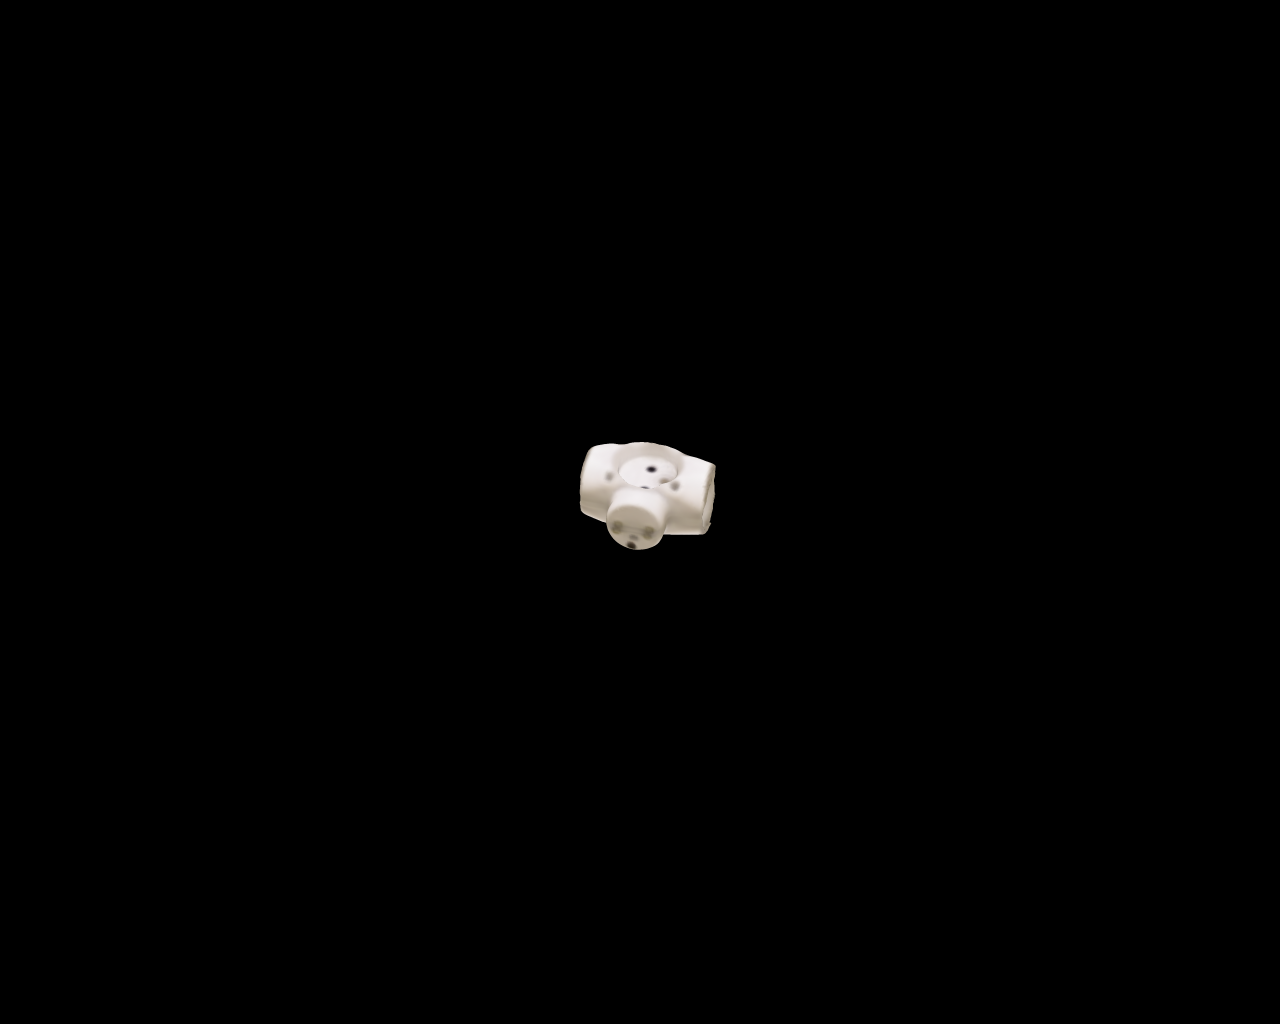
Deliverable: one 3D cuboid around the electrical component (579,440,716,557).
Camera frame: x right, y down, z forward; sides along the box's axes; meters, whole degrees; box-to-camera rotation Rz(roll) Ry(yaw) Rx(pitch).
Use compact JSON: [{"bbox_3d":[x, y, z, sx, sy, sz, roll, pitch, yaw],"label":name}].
[{"bbox_3d":[0.001,-0.003,0.650,0.077,0.044,0.079,10,43,11],"label":"electrical component"}]
